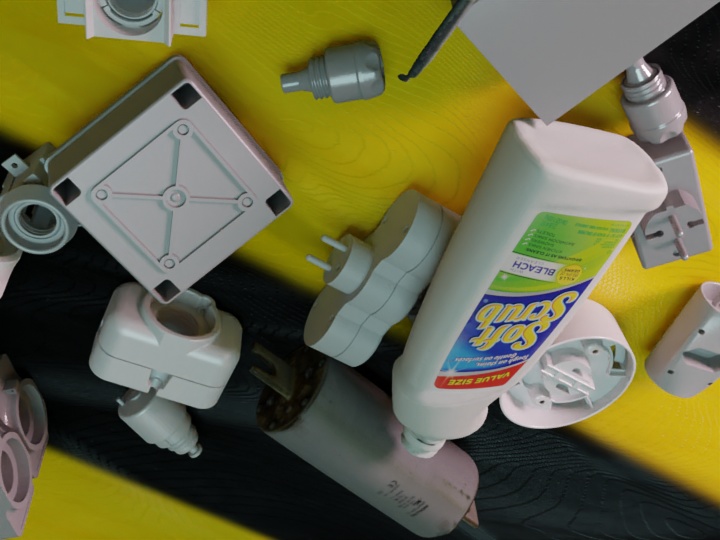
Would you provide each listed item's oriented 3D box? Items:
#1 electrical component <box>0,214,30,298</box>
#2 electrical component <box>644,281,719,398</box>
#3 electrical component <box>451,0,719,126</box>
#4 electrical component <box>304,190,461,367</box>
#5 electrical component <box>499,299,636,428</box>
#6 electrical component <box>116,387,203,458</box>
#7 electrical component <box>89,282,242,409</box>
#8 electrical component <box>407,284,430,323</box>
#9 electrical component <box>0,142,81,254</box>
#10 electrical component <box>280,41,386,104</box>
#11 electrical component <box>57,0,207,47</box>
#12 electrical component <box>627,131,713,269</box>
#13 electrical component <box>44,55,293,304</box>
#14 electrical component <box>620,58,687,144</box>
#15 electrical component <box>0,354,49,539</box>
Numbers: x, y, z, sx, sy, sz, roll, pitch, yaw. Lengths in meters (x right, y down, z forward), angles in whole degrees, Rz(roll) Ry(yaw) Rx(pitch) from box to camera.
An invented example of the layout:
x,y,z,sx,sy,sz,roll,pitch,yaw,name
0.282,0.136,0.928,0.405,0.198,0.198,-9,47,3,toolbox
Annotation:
x,y,z,sx,sy,sz,roll,pitch,yaw,name
-0.292,-0.028,0.669,0.150,0.089,0.061,30,121,-22,electrical component
0.260,0.056,0.778,0.079,0.043,0.077,17,125,-14,electrical component
0.134,-0.167,0.594,0.150,0.061,0.089,-36,120,23,electrical component
0.000,0.000,0.723,0.074,0.052,0.138,27,121,-21,electrical component
0.146,0.069,0.772,0.099,0.064,0.099,-1,127,-1,electrical component
-0.148,0.115,0.813,0.040,0.040,0.078,-27,123,18,electrical component
-0.134,0.050,0.756,0.095,0.053,0.059,19,124,-16,electrical component
0.063,0.032,0.754,0.045,0.045,0.055,-32,121,21,electrical component
-0.201,-0.043,0.682,0.048,0.055,0.066,-31,122,20,electrical component
-0.017,-0.117,0.645,0.061,0.035,0.035,-8,127,7,electrical component
-0.123,-0.158,0.592,0.081,0.063,0.042,5,128,-5,electrical component
0.196,-0.036,0.686,0.047,0.075,0.083,-17,126,11,electrical component
-0.116,-0.054,0.659,0.109,0.056,0.108,-38,121,4,electrical component
0.175,-0.109,0.657,0.035,0.035,0.061,-24,122,16,electrical component
-0.282,0.091,0.750,0.060,0.105,0.186,-10,127,6,electrical component
